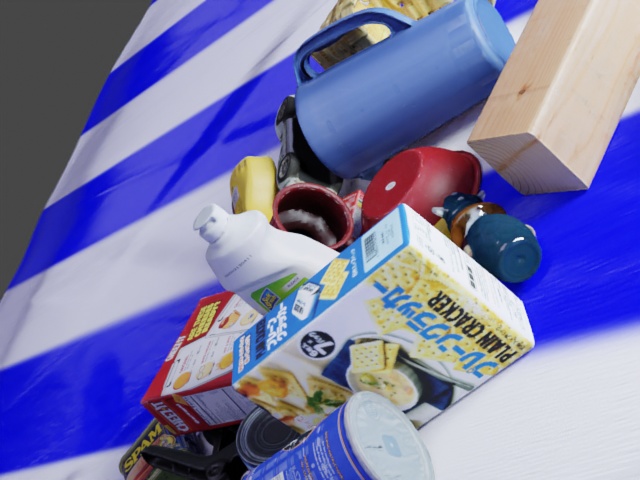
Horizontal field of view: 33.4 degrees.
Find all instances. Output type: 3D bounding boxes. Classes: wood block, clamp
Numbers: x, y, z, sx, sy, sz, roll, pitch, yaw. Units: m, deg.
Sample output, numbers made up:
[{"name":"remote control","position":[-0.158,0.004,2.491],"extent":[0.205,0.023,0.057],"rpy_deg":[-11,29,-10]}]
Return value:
[{"name":"wood block","position":[0.236,-0.154,1.014],"extent":[0.091,0.090,0.206],"rpy_deg":[-2,54,58]},{"name":"clamp","position":[-0.098,0.212,1.164],"extent":[0.120,0.039,0.172],"rpy_deg":[-45,23,-5]},{"name":"clamp","position":[-0.101,0.235,1.061],"extent":[0.210,0.036,0.164],"rpy_deg":[-25,32,7]}]

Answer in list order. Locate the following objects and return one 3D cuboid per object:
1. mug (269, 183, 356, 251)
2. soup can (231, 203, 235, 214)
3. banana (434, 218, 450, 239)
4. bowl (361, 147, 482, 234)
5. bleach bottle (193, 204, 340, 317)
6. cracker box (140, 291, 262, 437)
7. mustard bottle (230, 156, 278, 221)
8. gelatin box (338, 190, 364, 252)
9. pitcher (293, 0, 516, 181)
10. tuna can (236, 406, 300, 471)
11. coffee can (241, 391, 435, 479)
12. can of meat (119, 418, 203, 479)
[{"name":"mug","position":[-0.008,0.001,1.188],"extent":[0.082,0.117,0.093],"rpy_deg":[117,172,-48]},{"name":"soup can","position":[-0.063,-0.051,1.410],"extent":[0.102,0.068,0.068],"rpy_deg":[-10,48,55]},{"name":"banana","position":[0.068,0.035,1.061],"extent":[0.197,0.069,0.037],"rpy_deg":[-24,-9,-4]},{"name":"bowl","position":[0.095,-0.045,1.151],"extent":[0.162,0.055,0.162],"rpy_deg":[-40,28,26]},{"name":"bleach bottle","position":[-0.006,0.044,0.975],"extent":[0.103,0.250,0.068],"rpy_deg":[-42,27,22]},{"name":"cracker box","position":[-0.070,0.119,1.147],"extent":[0.214,0.072,0.164],"rpy_deg":[-19,31,38]},{"name":"mustard bottle","position":[-0.071,0.001,1.283],"extent":[0.096,0.058,0.191],"rpy_deg":[117,149,-57]},{"name":"gelatin box","position":[0.017,-0.012,1.267],"extent":[0.089,0.030,0.073],"rpy_deg":[-23,37,45]},{"name":"pitcher","position":[0.094,-0.185,1.214],"extent":[0.243,0.149,0.145],"rpy_deg":[-27,59,29]},{"name":"tuna can","position":[-0.036,0.189,1.011],"extent":[0.086,0.033,0.086],"rpy_deg":[-17,39,14]},{"name":"coffee can","position":[0.012,0.208,0.907],"extent":[0.140,0.102,0.103],"rpy_deg":[-40,28,25]},{"name":"can of meat","position":[-0.179,0.260,1.219],"extent":[0.102,0.057,0.084],"rpy_deg":[-50,28,6]}]
